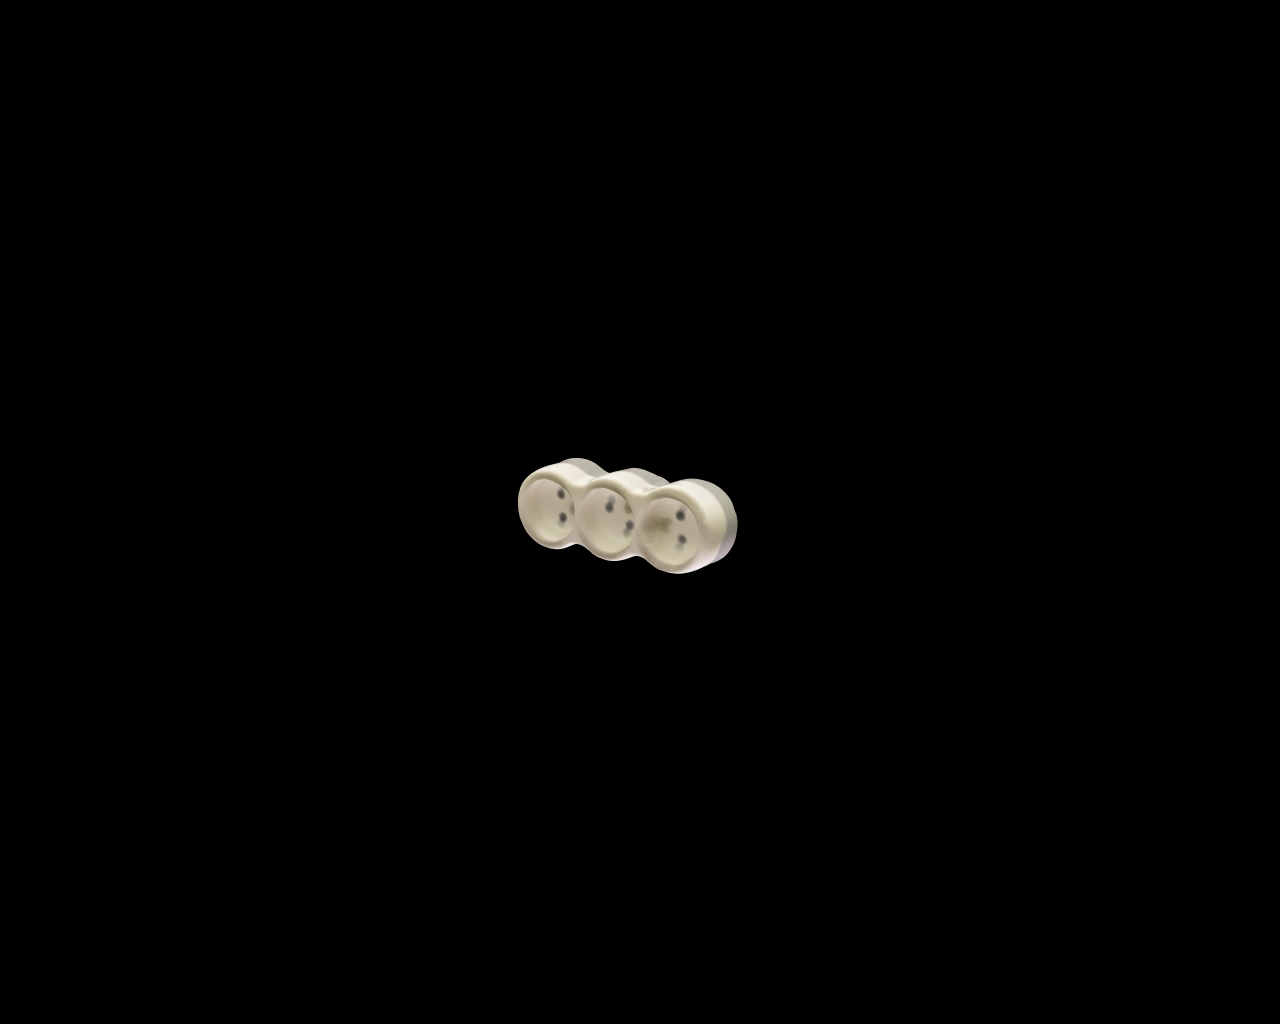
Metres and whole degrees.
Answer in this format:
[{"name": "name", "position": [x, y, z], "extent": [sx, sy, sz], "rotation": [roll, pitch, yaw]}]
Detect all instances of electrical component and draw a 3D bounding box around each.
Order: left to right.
[{"name": "electrical component", "position": [0.001, -0.003, 0.650], "extent": [0.138, 0.052, 0.074], "rotation": [10, 18, 33]}]
